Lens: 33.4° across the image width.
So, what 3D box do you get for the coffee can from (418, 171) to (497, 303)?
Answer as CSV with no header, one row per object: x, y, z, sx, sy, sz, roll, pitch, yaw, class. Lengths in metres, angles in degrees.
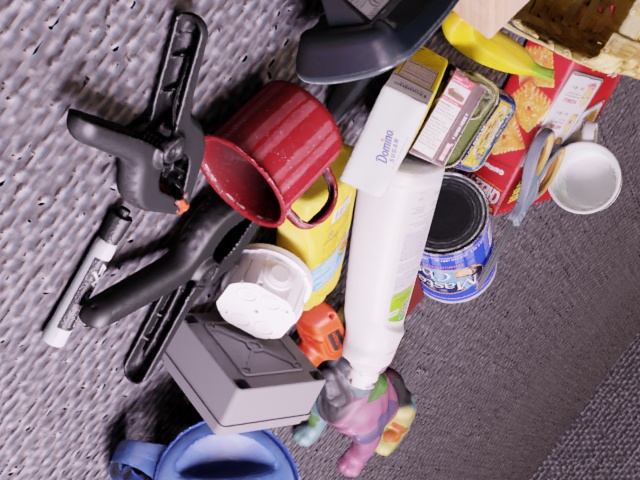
0.146,0.000,1.214,0.102,0.103,0.140,-48,154,-11,coffee can

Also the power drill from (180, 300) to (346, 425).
-0.057,0.140,1.111,0.187,0.057,0.184,-45,154,-12,power drill

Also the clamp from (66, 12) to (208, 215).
-0.123,-0.067,0.749,0.120,0.039,0.171,-37,151,-28,clamp

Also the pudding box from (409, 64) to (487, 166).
0.122,-0.123,1.039,0.090,0.039,0.113,-62,-176,12,pudding box

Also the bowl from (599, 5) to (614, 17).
0.358,-0.311,1.228,0.162,0.055,0.162,-39,152,-26,bowl

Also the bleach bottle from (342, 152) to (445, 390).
0.062,0.038,1.093,0.102,0.068,0.251,-18,123,-56,bleach bottle

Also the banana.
0.159,-0.196,1.029,0.197,0.070,0.037,13,88,-53,banana

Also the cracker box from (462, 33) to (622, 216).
0.265,-0.144,1.270,0.163,0.072,0.214,-15,137,-51,cracker box

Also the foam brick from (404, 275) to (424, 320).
0.082,0.056,1.238,0.051,0.053,0.078,-47,155,-11,foam brick

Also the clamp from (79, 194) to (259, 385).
-0.110,0.020,0.878,0.210,0.036,0.164,-50,164,-9,clamp

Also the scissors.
0.221,-0.044,1.186,0.201,0.016,0.096,-52,148,-25,scissors

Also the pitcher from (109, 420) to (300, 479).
-0.118,0.258,1.035,0.144,0.149,0.243,-19,164,-22,pitcher

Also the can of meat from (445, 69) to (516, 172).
0.158,-0.123,1.131,0.102,0.057,0.083,-58,156,13,can of meat

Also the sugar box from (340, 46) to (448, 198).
0.068,-0.108,0.931,0.176,0.048,0.093,-67,-178,-65,sugar box

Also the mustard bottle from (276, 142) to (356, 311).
-0.007,0.001,1.008,0.096,0.058,0.192,-51,159,-38,mustard bottle

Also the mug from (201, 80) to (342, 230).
-0.030,-0.062,0.836,0.081,0.117,0.093,-47,-166,-24,mug

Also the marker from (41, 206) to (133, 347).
-0.175,0.027,0.805,0.121,0.020,0.020,-59,154,13,marker

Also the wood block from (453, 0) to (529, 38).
0.132,-0.256,0.830,0.091,0.090,0.206,-44,164,-4,wood block
